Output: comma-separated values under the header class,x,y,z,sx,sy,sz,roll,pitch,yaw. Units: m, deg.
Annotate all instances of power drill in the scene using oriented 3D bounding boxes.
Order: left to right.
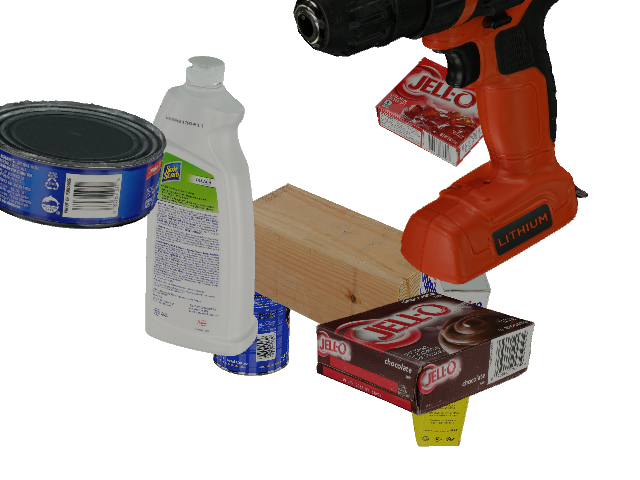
class,x,y,z,sx,sy,sz,roll,pitch,yaw
power drill,0.073,-0.074,0.545,0.184,0.188,0.057,-26,37,-27

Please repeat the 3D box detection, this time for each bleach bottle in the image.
class,x,y,z,sx,sy,sz,roll,pitch,yaw
bleach bottle,-0.097,-0.030,0.912,0.103,0.251,0.068,12,24,12

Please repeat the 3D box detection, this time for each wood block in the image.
class,x,y,z,sx,sy,sz,roll,pitch,yaw
wood block,0.017,0.027,1.086,0.206,0.091,0.090,24,36,31

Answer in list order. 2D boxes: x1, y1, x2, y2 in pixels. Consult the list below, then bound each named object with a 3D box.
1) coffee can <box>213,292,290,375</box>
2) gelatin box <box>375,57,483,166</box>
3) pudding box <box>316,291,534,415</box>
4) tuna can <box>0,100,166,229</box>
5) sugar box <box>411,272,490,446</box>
class,x,y,z,sx,sy,sz,roll,pitch,yaw
coffee can,-0.089,0.092,1.403,0.103,0.140,0.103,2,20,-1
gelatin box,0.105,-0.115,0.940,0.089,0.073,0.030,32,-26,25
pudding box,0.067,0.069,0.682,0.113,0.039,0.090,-10,19,-42
tuna can,-0.118,-0.037,0.507,0.086,0.034,0.086,9,23,-4
sugar box,0.108,0.087,0.939,0.048,0.176,0.093,-1,33,-4
